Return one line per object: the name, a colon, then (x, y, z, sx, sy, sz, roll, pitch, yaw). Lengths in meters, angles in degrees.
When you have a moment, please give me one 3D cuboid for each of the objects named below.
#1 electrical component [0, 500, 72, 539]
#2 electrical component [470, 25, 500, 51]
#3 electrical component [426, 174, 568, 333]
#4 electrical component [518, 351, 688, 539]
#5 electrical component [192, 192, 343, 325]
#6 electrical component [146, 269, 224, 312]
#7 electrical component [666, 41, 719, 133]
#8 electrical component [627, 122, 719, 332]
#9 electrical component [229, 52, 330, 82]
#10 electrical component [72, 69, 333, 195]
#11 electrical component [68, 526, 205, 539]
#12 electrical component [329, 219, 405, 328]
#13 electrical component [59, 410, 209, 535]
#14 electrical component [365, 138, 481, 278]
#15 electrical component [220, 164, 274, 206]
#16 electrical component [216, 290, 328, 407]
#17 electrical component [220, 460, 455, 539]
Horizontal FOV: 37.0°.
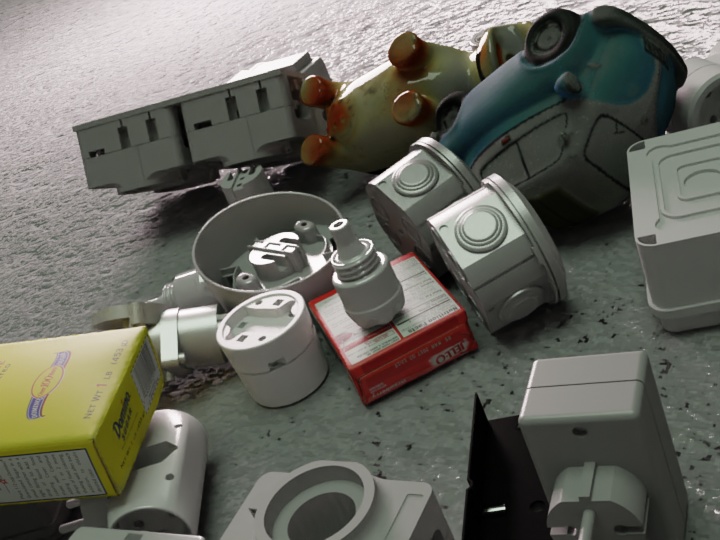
electrical component: (-0.221, 0.114, 0.632, 0.109, 0.056, 0.108, -17, 30, 11)
electrical component: (0.110, -0.155, 0.828, 0.044, 0.065, 0.044, -18, 30, 10)
electrical component: (0.077, -0.009, 0.601, 0.051, 0.080, 0.080, -30, 30, -1)
electrical component: (0.095, 0.088, 0.423, 0.047, 0.083, 0.075, -8, 33, 26)
electrical component: (-0.052, -0.004, 0.698, 0.099, 0.064, 0.099, -18, 30, 11)
electrical component: (-0.119, 0.019, 0.739, 0.061, 0.035, 0.035, -17, 30, 16)
electrical component: (0.252, -0.132, 0.703, 0.138, 0.052, 0.073, -28, 30, -7)
electrical component: (0.187, -0.026, 0.571, 0.078, 0.057, 0.113, -12, 31, 19)
electrical component: (-0.077, -0.154, 0.963, 0.096, 0.061, 0.061, 3, 39, 39)
electrical component: (-0.120, -0.107, 0.872, 0.186, 0.060, 0.105, -11, 2, 21)
electrical component: (-0.112, 0.162, 0.481, 0.100, 0.048, 0.099, -5, 31, 33)
electrical component: (0.000, 0.000, 0.594, 0.035, 0.061, 0.035, -20, 28, 11)
electrical component: (-0.121, 0.119, 0.566, 0.079, 0.043, 0.077, -18, 30, 8)
electrical component: (0.045, -0.038, 0.670, 0.051, 0.080, 0.080, -36, 31, -11)
electrical component: (-0.081, -0.052, 0.815, 0.040, 0.046, 0.040, -18, 30, 10)
electrical component: (-0.050, 0.047, 0.630, 0.055, 0.047, 0.055, -17, 30, 10)
electrical component: (-0.029, 0.152, 0.429, 0.089, 0.061, 0.150, -3, 35, 32)
